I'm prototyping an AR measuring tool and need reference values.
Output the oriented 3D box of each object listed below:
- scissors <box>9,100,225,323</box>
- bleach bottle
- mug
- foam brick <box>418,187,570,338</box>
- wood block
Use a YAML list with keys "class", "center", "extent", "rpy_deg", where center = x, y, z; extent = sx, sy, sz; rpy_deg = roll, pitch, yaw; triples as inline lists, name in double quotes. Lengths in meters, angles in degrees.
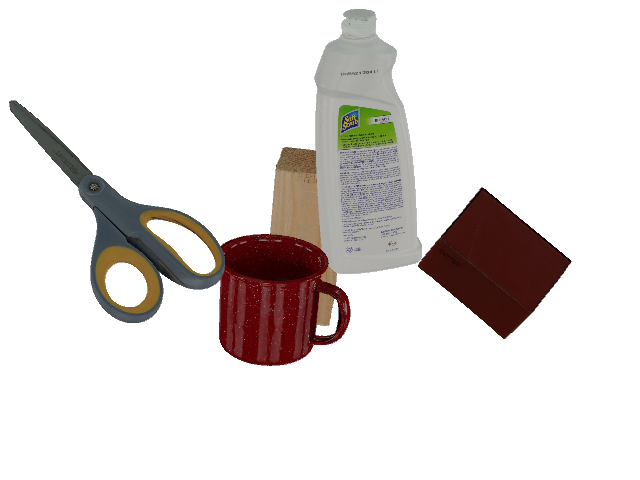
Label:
- class: "scissors"
  center: [-0.158, -0.016, 0.717]
  extent: [0.202, 0.096, 0.016]
  rpy_deg: [31, -30, 11]
- class: "bleach bottle"
  center: [0.046, -0.093, 1.011]
  extent: [0.102, 0.251, 0.068]
  rpy_deg: [-9, 29, -13]
- class: "mug"
  center: [-0.031, 0.053, 0.881]
  extent: [0.117, 0.081, 0.093]
  rpy_deg: [12, 25, 16]
- class: "foam brick"
  center: [0.114, 0.015, 0.705]
  extent: [0.078, 0.051, 0.053]
  rpy_deg: [41, -25, 6]
- class: "wood block"
  center: [-0.018, -0.006, 1.379]
  extent: [0.090, 0.206, 0.090]
  rpy_deg: [7, 24, 2]
